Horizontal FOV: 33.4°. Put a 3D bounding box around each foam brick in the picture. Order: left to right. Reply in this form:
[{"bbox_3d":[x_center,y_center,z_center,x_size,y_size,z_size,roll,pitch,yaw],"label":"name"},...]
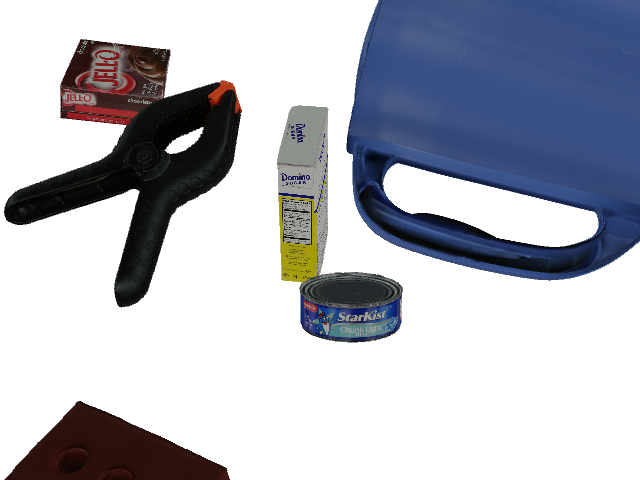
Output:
[{"bbox_3d":[-0.079,0.112,0.430,0.078,0.051,0.052,18,44,24],"label":"foam brick"}]

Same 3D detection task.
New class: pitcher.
[{"bbox_3d":[0.138,-0.065,0.542,0.243,0.149,0.145,18,36,5],"label":"pitcher"}]

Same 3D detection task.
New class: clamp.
[{"bbox_3d":[-0.123,-0.045,0.704,0.120,0.171,0.039,27,-28,16],"label":"clamp"}]

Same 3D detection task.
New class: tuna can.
[{"bbox_3d":[0.025,0.055,0.887,0.086,0.034,0.086,0,16,0],"label":"tuna can"}]

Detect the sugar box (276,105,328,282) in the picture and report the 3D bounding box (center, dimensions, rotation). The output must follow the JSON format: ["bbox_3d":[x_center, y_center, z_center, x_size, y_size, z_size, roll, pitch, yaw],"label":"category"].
[{"bbox_3d":[-0.018,-0.046,1.121,0.048,0.093,0.176,4,-43,7],"label":"sugar box"}]

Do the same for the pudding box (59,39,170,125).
[{"bbox_3d":[-0.192,-0.149,1.009,0.090,0.039,0.113,7,30,-6],"label":"pudding box"}]
